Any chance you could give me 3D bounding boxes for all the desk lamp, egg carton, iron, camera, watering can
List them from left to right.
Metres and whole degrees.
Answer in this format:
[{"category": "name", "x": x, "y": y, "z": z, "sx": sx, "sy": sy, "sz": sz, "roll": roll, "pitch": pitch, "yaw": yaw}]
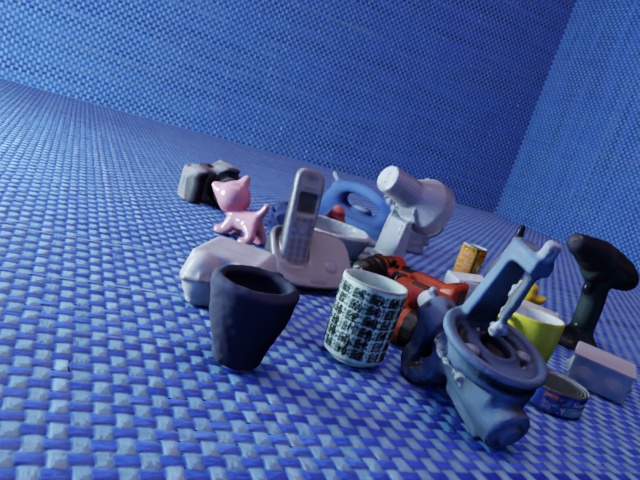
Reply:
[{"category": "camera", "x": -0.222, "y": -0.121, "z": 1.277, "sx": 0.144, "sy": 0.101, "sz": 0.136, "roll": 8, "pitch": 15, "yaw": -38}, {"category": "egg carton", "x": -0.117, "y": 0.045, "z": 0.756, "sx": 0.107, "sy": 0.069, "sz": 0.150, "roll": 19, "pitch": 12, "yaw": 4}, {"category": "iron", "x": 0.111, "y": -0.070, "z": 1.430, "sx": 0.257, "sy": 0.141, "sz": 0.119, "roll": 23, "pitch": 13, "yaw": 23}, {"category": "desk lamp", "x": 0.168, "y": -0.043, "z": 1.216, "sx": 0.204, "sy": 0.213, "sz": 0.117, "roll": 9, "pitch": 15, "yaw": -37}, {"category": "watering can", "x": 0.243, "y": -0.072, "z": 1.503, "sx": 0.173, "sy": 0.194, "sz": 0.101, "roll": 17, "pitch": 12, "yaw": -3}]

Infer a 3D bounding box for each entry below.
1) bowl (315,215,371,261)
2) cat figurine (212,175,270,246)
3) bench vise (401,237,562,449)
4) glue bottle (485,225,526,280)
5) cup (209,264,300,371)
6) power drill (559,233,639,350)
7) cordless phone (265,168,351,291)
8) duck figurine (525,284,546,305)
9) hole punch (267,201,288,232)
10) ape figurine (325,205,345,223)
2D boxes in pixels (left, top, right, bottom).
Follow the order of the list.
[{"category": "bowl", "x": 0.010, "y": 0.004, "z": 1.113, "sx": 0.167, "sy": 0.075, "sz": 0.167, "roll": 17, "pitch": 12, "yaw": -3}, {"category": "cat figurine", "x": -0.148, "y": -0.062, "z": 1.077, "sx": 0.127, "sy": 0.118, "sz": 0.067, "roll": 24, "pitch": 13, "yaw": 27}, {"category": "bench vise", "x": 0.170, "y": 0.084, "z": 0.634, "sx": 0.122, "sy": 0.220, "sz": 0.206, "roll": 7, "pitch": 16, "yaw": -42}, {"category": "glue bottle", "x": 0.418, "y": 0.049, "z": 1.260, "sx": 0.078, "sy": 0.173, "sz": 0.037, "roll": 18, "pitch": 12, "yaw": 0}, {"category": "cup", "x": -0.073, "y": 0.081, "z": 0.598, "sx": 0.091, "sy": 0.095, "sz": 0.118, "roll": 20, "pitch": 12, "yaw": 11}, {"category": "power drill", "x": 0.504, "y": 0.099, "z": 1.074, "sx": 0.230, "sy": 0.208, "sz": 0.075, "roll": 9, "pitch": 15, "yaw": -36}, {"category": "cordless phone", "x": -0.004, "y": -0.014, "z": 0.908, "sx": 0.148, "sy": 0.185, "sz": 0.093, "roll": 9, "pitch": 15, "yaw": -37}, {"category": "duck figurine", "x": 0.389, "y": 0.118, "z": 1.118, "sx": 0.104, "sy": 0.086, "sz": 0.077, "roll": 19, "pitch": 12, "yaw": 5}, {"category": "hole punch", "x": -0.059, "y": -0.055, "z": 1.240, "sx": 0.101, "sy": 0.091, "sz": 0.108, "roll": 15, "pitch": 12, "yaw": -12}, {"category": "ape figurine", "x": 0.028, "y": -0.032, "z": 1.258, "sx": 0.078, "sy": 0.092, "sz": 0.076, "roll": 11, "pitch": 13, "yaw": -27}]
